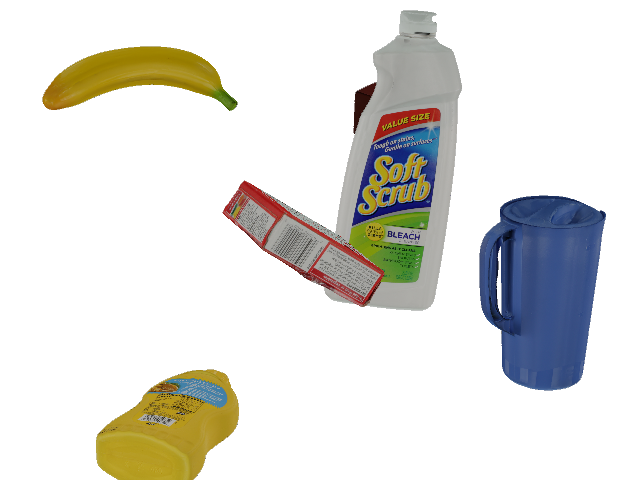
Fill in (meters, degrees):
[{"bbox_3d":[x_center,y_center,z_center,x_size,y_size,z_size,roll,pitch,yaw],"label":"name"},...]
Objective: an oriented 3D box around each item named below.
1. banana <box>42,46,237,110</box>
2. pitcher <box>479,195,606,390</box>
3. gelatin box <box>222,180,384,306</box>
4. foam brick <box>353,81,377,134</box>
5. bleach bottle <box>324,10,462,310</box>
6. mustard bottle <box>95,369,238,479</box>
[{"bbox_3d":[-0.176,-0.158,1.034,0.197,0.070,0.037,-5,-39,-29],"label":"banana"},{"bbox_3d":[0.289,0.071,1.403,0.149,0.243,0.144,5,20,15],"label":"pitcher"},{"bbox_3d":[-0.011,0.002,0.687,0.089,0.030,0.073,31,4,-31],"label":"gelatin box"},{"bbox_3d":[0.082,-0.141,1.200,0.078,0.053,0.051,23,37,33],"label":"foam brick"},{"bbox_3d":[0.064,-0.069,0.915,0.102,0.251,0.068,7,17,7],"label":"bleach bottle"},{"bbox_3d":[-0.133,0.172,1.039,0.096,0.058,0.191,7,18,16],"label":"mustard bottle"}]
